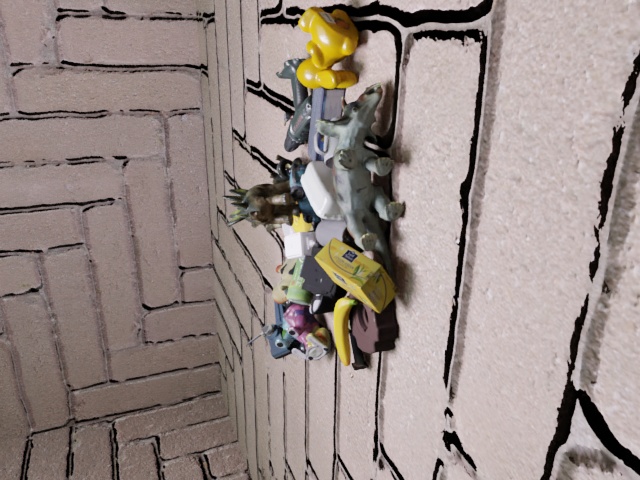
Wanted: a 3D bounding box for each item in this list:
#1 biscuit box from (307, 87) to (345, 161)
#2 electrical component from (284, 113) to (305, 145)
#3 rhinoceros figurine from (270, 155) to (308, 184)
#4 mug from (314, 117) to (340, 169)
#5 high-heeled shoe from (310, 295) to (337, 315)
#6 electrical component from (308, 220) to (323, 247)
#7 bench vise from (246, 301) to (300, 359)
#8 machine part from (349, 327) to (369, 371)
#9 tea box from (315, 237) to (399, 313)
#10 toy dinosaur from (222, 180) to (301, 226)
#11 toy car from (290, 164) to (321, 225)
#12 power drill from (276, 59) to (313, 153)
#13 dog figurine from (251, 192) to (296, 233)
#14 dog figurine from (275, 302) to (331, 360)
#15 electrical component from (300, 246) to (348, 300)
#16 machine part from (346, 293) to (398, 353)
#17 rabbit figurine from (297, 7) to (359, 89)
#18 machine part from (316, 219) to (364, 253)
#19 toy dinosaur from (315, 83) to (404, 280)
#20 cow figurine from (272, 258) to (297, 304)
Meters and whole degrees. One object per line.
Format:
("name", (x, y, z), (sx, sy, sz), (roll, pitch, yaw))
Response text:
("biscuit box", (0.013, -0.288, 1.325), (0.063, 0.059, 0.202), (-122, 32, -46))
("electrical component", (-0.075, -0.324, 1.572), (0.078, 0.045, 0.102), (-177, 80, -71))
("rhinoceros figurine", (-0.085, -0.194, 1.560), (0.190, 0.112, 0.073), (141, 150, -82))
("mug", (0.036, -0.225, 1.229), (0.081, 0.109, 0.107), (135, 136, -62))
("high-heeled shoe", (0.014, 0.118, 1.444), (0.249, 0.086, 0.145), (143, 120, -61))
("electrical component", (-0.003, -0.004, 1.449), (0.047, 0.075, 0.119), (114, 139, -54))
("bench vise", (-0.114, 0.262, 1.697), (0.129, 0.223, 0.241), (-36, 49, 32))
("machine part", (0.088, 0.251, 1.337), (0.084, 0.039, 0.138), (154, 106, -76))
("tea box", (0.076, 0.072, 1.141), (0.170, 0.068, 0.098), (32, 165, 51))
("toy dinosaur", (-0.153, -0.106, 1.457), (0.471, 0.199, 0.105), (-69, -23, -77))
("toy car", (-0.012, -0.123, 1.380), (0.109, 0.103, 0.161), (-86, -23, -55))
("power drill", (-0.065, -0.370, 1.463), (0.232, 0.086, 0.207), (152, 114, -62))
("dog figurine", (-0.107, -0.097, 1.702), (0.191, 0.172, 0.121), (-11, 90, 36))
("dog figurine", (-0.043, 0.230, 1.611), (0.108, 0.191, 0.219), (-53, 15, 39))
("electrical component", (0.012, 0.079, 1.313), (0.134, 0.058, 0.115), (11, 83, 43))
("machine part", (0.114, 0.173, 1.225), (0.179, 0.056, 0.179), (172, 90, -71))
("rabbit figurine", (0.016, -0.403, 1.195), (0.162, 0.122, 0.173), (53, 131, 13))
("machine part", (0.053, -0.011, 1.293), (0.243, 0.079, 0.079), (-165, 69, -67))
("toy dinosaur", (0.081, -0.112, 1.124), (0.192, 0.131, 0.404), (-120, 20, -62))
("cow figurine", (-0.072, 0.101, 1.563), (0.195, 0.085, 0.127), (-57, 31, -3))
